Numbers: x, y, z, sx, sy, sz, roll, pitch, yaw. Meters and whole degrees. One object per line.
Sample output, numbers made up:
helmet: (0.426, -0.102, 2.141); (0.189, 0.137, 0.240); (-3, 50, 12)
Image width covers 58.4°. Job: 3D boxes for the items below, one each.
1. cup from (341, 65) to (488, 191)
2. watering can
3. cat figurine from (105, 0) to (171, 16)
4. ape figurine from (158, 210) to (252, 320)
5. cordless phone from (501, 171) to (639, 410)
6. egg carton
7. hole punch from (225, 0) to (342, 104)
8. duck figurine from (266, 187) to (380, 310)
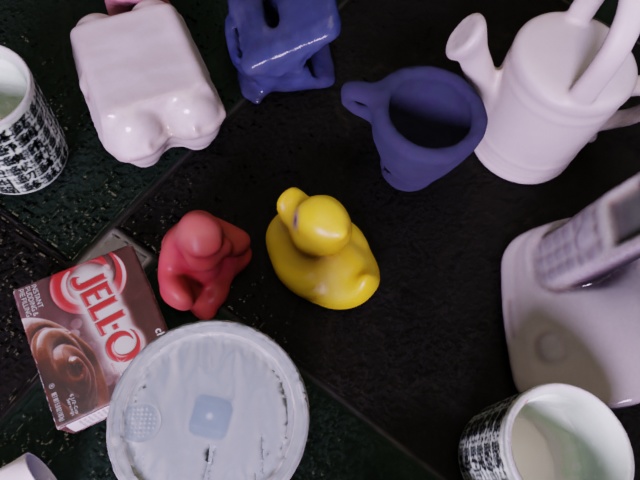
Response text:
cup: (0.069, -0.087, 0.482); (0.117, 0.095, 0.092); (19, 66, 3)
watering can: (0.190, -0.134, 0.460); (0.173, 0.194, 0.101); (-8, 67, -8)
cat figurine: (-0.181, -0.256, 0.520); (0.067, 0.118, 0.127); (-39, 75, -19)
ape figurine: (-0.088, 0.010, 0.426); (0.078, 0.092, 0.076); (-22, 70, -14)
cordless phone: (0.200, 0.035, 0.392); (0.094, 0.185, 0.147); (2, 66, -4)
egg carton: (-0.151, -0.138, 0.498); (0.107, 0.069, 0.150); (-22, 70, -14)
hole punch: (-0.036, -0.195, 0.522); (0.101, 0.091, 0.108); (-9, 67, -9)
duck figurine: (0.004, 0.002, 0.442); (0.104, 0.086, 0.078); (42, 69, 13)
